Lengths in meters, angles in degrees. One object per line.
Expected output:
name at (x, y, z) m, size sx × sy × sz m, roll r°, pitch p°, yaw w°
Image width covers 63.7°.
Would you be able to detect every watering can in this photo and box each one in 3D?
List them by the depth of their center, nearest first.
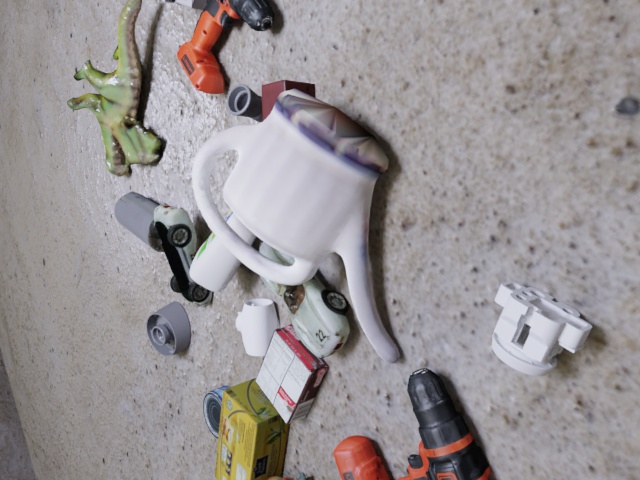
watering can at (0.002, -0.031, 0.610) m, size 0.349 × 0.105 × 0.221 m, roll 38°, pitch 109°, yaw 9°

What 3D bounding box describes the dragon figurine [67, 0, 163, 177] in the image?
dragon figurine at (-0.383, -0.268, 1.048) m, size 0.243 × 0.124 × 0.403 m, roll 56°, pitch 136°, yaw 4°
